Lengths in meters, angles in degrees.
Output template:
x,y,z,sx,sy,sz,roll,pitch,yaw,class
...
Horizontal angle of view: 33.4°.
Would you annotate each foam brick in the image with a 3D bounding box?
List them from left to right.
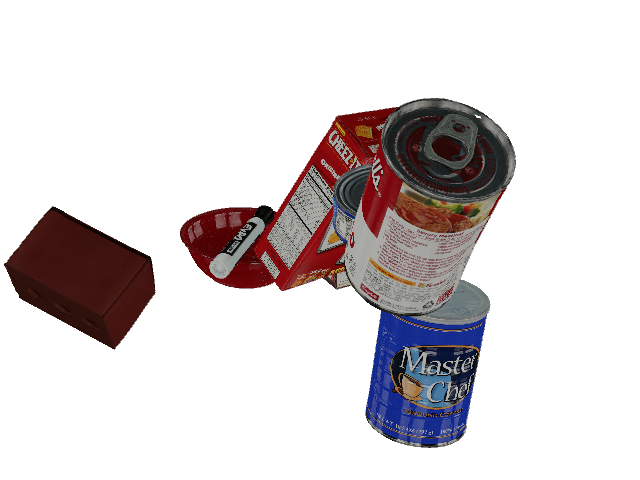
x,y,z,sx,sy,sz,roll,pitch,yaw,class
-0.154,0.025,0.695,0.078,0.051,0.053,26,-28,12,foam brick

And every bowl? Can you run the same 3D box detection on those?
x,y,z,sx,sy,sz,roll,pitch,yaw,class
-0.094,0.015,1.320,0.162,0.055,0.162,3,25,-2,bowl

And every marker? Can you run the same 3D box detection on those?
x,y,z,sx,sy,sz,roll,pitch,yaw,class
-0.071,-0.001,0.995,0.020,0.020,0.121,0,27,21,marker

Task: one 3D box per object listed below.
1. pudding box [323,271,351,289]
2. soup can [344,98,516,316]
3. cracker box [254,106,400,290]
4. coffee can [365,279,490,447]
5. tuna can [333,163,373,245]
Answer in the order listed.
x,y,z,sx,sy,sz,roll,pitch,yaw,class
0.049,0.024,1.488,0.113,0.039,0.090,-16,27,-23,pudding box
0.054,-0.015,0.560,0.068,0.068,0.102,0,-38,-13,soup can
0.041,-0.050,1.172,0.163,0.072,0.214,-15,-31,-43,cracker box
0.103,0.115,1.042,0.103,0.140,0.103,6,22,-3,coffee can
0.052,-0.023,0.806,0.086,0.034,0.086,1,34,-1,tuna can
